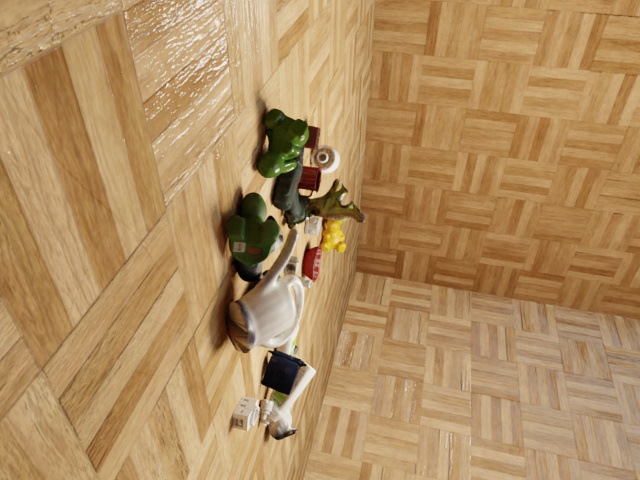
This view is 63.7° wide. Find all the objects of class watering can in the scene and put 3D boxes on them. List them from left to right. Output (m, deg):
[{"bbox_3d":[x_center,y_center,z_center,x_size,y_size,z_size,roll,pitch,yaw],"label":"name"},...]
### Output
[{"bbox_3d":[-0.131,0.146,1.282,0.227,0.340,0.105,-25,40,-35],"label":"watering can"}]

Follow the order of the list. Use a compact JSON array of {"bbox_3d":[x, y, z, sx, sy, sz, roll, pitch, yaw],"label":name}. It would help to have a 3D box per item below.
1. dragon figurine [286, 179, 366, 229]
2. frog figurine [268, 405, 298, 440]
[{"bbox_3d":[0.005,-0.087,1.730,0.242,0.120,0.416,-27,20,2],"label":"dragon figurine"},{"bbox_3d":[-0.152,0.671,1.966,0.122,0.162,0.135,-28,-22,6],"label":"frog figurine"}]
